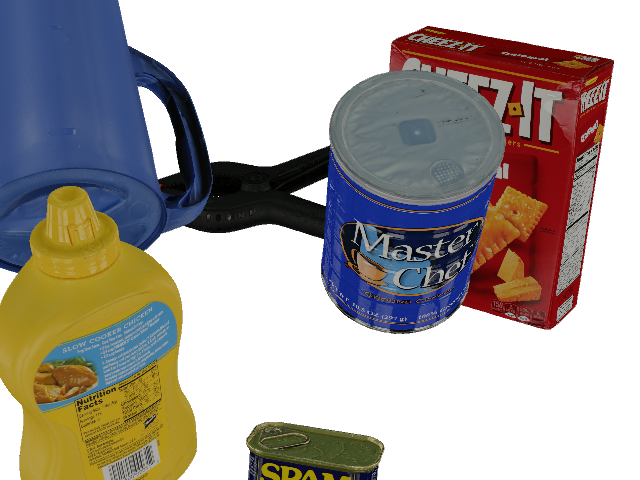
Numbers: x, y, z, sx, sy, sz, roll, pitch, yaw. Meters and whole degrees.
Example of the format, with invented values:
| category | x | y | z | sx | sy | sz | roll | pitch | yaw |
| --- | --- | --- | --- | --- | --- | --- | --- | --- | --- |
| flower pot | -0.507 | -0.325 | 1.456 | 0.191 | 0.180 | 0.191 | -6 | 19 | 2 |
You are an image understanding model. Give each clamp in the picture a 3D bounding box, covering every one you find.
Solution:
| category | x | y | z | sx | sy | sz | roll | pitch | yaw |
| --- | --- | --- | --- | --- | --- | --- | --- | --- | --- |
| clamp | -0.050 | -0.045 | 0.943 | 0.210 | 0.036 | 0.164 | 1 | 32 | 4 |

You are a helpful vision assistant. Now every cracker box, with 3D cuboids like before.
| category | x | y | z | sx | sy | sz | roll | pitch | yaw |
| --- | --- | --- | --- | --- | --- | --- | --- | --- | --- |
| cracker box | 0.133 | -0.050 | 0.864 | 0.164 | 0.214 | 0.072 | 17 | 29 | 29 |

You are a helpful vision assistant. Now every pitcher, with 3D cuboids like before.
| category | x | y | z | sx | sy | sz | roll | pitch | yaw |
| --- | --- | --- | --- | --- | --- | --- | --- | --- | --- |
| pitcher | -0.182 | -0.105 | 0.775 | 0.145 | 0.243 | 0.149 | -23 | -31 | 17 |

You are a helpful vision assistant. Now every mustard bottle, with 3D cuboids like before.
| category | x | y | z | sx | sy | sz | roll | pitch | yaw |
| --- | --- | --- | --- | --- | --- | --- | --- | --- | --- |
| mustard bottle | -0.115 | 0.057 | 0.540 | 0.096 | 0.192 | 0.058 | -24 | 43 | -29 |

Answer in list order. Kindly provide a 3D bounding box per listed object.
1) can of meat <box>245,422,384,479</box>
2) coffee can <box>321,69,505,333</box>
| category | x | y | z | sx | sy | sz | roll | pitch | yaw |
| --- | --- | --- | --- | --- | --- | --- | --- | --- | --- |
| can of meat | -0.007 | 0.192 | 0.810 | 0.102 | 0.084 | 0.057 | 7 | 14 | 11 |
| coffee can | 0.054 | -0.022 | 0.673 | 0.103 | 0.103 | 0.140 | 0 | -37 | -3 |
